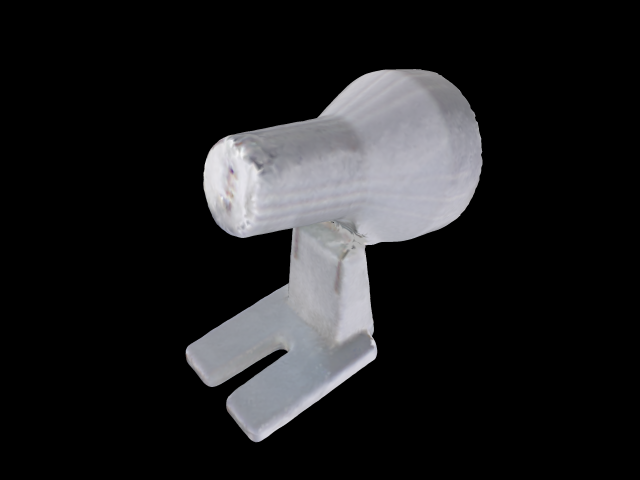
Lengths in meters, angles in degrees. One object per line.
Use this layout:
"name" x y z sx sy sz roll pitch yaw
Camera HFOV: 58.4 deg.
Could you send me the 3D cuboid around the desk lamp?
"desk lamp" 0.004 0.001 0.400 0.204 0.214 0.117 -31 50 -30
